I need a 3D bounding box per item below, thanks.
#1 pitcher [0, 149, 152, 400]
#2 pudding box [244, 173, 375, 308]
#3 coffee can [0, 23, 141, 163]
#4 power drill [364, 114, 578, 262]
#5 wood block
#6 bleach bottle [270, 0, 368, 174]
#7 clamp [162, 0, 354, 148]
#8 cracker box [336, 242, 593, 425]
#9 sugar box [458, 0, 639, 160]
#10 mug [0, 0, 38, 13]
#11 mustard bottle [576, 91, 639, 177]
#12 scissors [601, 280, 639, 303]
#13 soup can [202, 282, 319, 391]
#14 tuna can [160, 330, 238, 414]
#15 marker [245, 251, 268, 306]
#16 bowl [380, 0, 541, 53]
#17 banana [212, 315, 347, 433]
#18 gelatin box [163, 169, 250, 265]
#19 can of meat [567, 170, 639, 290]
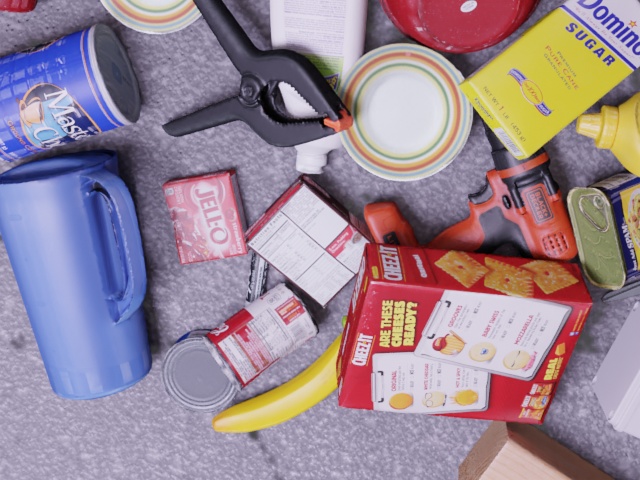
[{"bbox_3d":[-0.240,0.035,1.083,0.145,0.149,0.243,-12,105,-3],"label":"pitcher"},{"bbox_3d":[-0.007,0.001,1.084,0.113,0.039,0.090,41,106,-16],"label":"pudding box"},{"bbox_3d":[-0.263,-0.145,1.059,0.140,0.102,0.103,-16,101,11],"label":"coffee can"},{"bbox_3d":[0.142,-0.036,1.057,0.188,0.057,0.184,-23,96,13],"label":"power drill"},{"bbox_3d":[0.252,0.276,1.101,0.206,0.090,0.090,33,105,-1],"label":"wood block"},{"bbox_3d":[-0.008,-0.190,1.038,0.103,0.068,0.251,9,108,12],"label":"bleach bottle"},{"bbox_3d":[-0.062,-0.156,1.022,0.210,0.036,0.165,18,117,26],"label":"clamp"},{"bbox_3d":[0.134,0.092,1.038,0.213,0.072,0.164,6,126,-8],"label":"cracker box"},{"bbox_3d":[0.227,-0.164,0.996,0.176,0.048,0.093,-40,96,-3],"label":"sugar box"},{"bbox_3d":[-0.301,-0.272,1.049,0.117,0.093,0.081,4,113,-32],"label":"mug"},{"bbox_3d":[0.338,-0.096,1.001,0.191,0.058,0.096,9,63,3],"label":"mustard bottle"},{"bbox_3d":[0.380,0.009,1.060,0.202,0.016,0.096,-4,101,8],"label":"scissors"},{"bbox_3d":[-0.060,0.098,1.091,0.102,0.069,0.068,-35,98,-12],"label":"soup can"},{"bbox_3d":[-0.126,0.140,1.145,0.086,0.033,0.086,2,104,6],"label":"tuna can"},{"bbox_3d":[-0.067,0.047,1.123,0.020,0.020,0.121,10,104,5],"label":"marker"},{"bbox_3d":[0.134,-0.230,0.978,0.162,0.055,0.162,0,132,0],"label":"bowl"},{"bbox_3d":[-0.024,0.151,1.126,0.198,0.037,0.069,-40,118,15],"label":"banana"},{"bbox_3d":[-0.117,-0.024,1.106,0.073,0.030,0.089,-9,102,9],"label":"gelatin box"},{"bbox_3d":[0.295,-0.015,1.026,0.083,0.058,0.102,-21,103,-25],"label":"can of meat"}]
